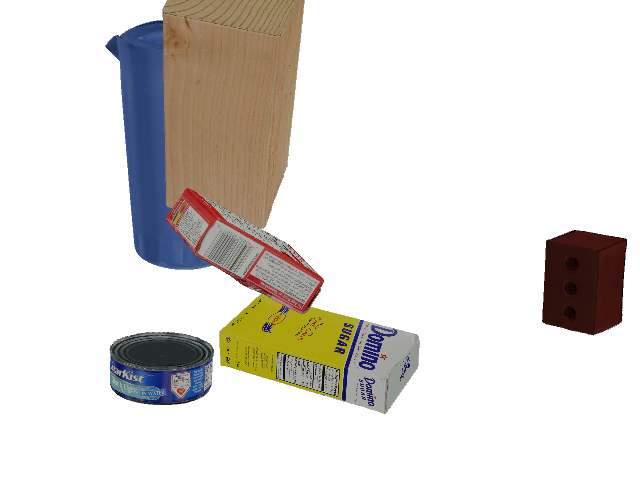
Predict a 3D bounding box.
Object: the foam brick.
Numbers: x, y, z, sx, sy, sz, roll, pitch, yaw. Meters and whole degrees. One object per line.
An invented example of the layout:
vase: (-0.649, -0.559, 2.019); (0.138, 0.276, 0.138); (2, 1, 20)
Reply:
foam brick: (0.228, 0.036, 0.923); (0.053, 0.078, 0.051); (12, 21, 41)

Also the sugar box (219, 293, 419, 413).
sugar box: (-0.001, 0.106, 1.035); (0.176, 0.048, 0.093); (11, 27, 21)

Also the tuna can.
tuna can: (-0.132, 0.106, 0.886); (0.086, 0.034, 0.086); (4, 14, -1)

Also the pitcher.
pitcher: (-0.128, -0.096, 1.090); (0.144, 0.243, 0.149); (-11, 27, -29)

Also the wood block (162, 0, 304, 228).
wood block: (-0.071, -0.118, 0.863); (0.091, 0.090, 0.206); (13, -42, 5)

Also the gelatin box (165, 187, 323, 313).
gelatin box: (-0.049, 0.007, 0.687); (0.089, 0.030, 0.073); (31, 4, -28)
